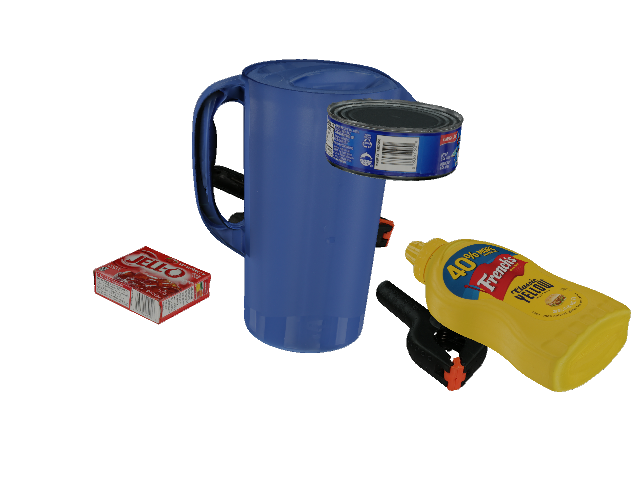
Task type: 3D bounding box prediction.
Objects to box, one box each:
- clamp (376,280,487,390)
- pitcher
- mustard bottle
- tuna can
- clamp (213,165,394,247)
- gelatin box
[{"bbox_3d":[0.132,0.088,1.076,0.120,0.039,0.171,-8,33,-9],"label":"clamp"},{"bbox_3d":[-0.018,-0.031,0.923,0.149,0.243,0.144,18,24,31],"label":"pitcher"},{"bbox_3d":[0.142,0.046,0.854,0.096,0.058,0.192,-29,41,-32],"label":"mustard bottle"},{"bbox_3d":[0.046,-0.065,0.673,0.086,0.034,0.086,3,19,-1],"label":"tuna can"},{"bbox_3d":[-0.019,-0.023,1.150,0.209,0.036,0.164,14,20,-11],"label":"clamp"},{"bbox_3d":[-0.163,0.041,1.031,0.089,0.030,0.073,22,30,30],"label":"gelatin box"}]
